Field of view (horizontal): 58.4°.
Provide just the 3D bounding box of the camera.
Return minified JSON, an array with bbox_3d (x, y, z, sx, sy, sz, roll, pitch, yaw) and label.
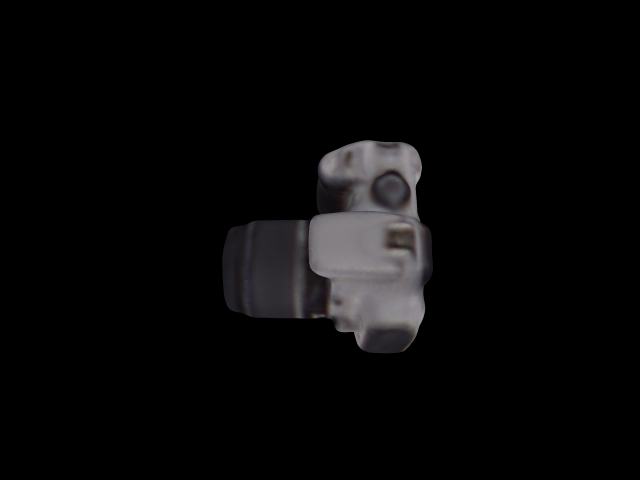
[{"bbox_3d":[0.004,0.001,0.400,0.137,0.101,0.143,0,69,0],"label":"camera"}]
